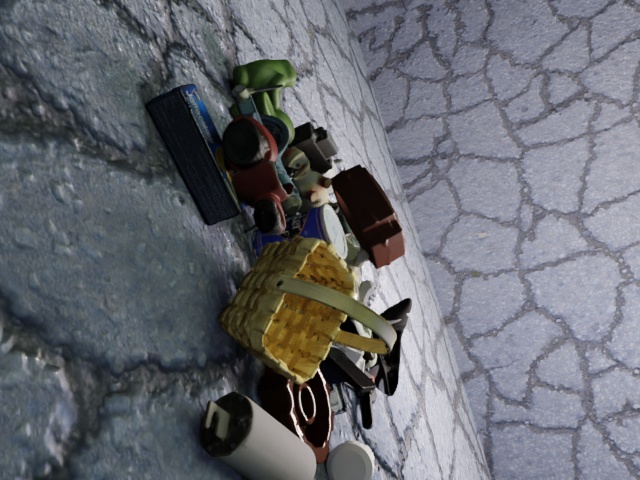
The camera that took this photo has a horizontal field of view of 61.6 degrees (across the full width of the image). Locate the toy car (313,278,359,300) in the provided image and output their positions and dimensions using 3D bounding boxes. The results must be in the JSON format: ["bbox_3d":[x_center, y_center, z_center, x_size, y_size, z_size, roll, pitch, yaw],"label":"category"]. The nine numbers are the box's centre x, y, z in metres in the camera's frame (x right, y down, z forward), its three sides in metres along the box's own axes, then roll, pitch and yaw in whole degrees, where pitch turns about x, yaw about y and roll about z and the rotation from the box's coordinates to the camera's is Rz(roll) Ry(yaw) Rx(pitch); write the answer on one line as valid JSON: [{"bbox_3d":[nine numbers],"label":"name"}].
[{"bbox_3d":[0.025,0.109,1.042,0.161,0.103,0.109,86,-2,-60],"label":"toy car"}]

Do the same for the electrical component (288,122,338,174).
[{"bbox_3d":[-0.031,-0.199,1.212,0.114,0.134,0.058,47,28,-48],"label":"electrical component"}]

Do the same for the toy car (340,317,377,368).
[{"bbox_3d":[0.062,0.198,1.166,0.201,0.074,0.056,64,22,-22],"label":"toy car"}]

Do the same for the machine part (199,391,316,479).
[{"bbox_3d":[-0.074,0.261,0.676,0.243,0.079,0.079,54,24,-41],"label":"machine part"}]

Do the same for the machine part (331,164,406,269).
[{"bbox_3d":[0.109,-0.052,1.192,0.201,0.087,0.201,61,0,26],"label":"machine part"}]

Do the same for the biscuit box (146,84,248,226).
[{"bbox_3d":[-0.178,-0.127,0.803,0.059,0.063,0.202,-66,135,-67],"label":"biscuit box"}]

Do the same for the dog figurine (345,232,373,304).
[{"bbox_3d":[0.051,0.074,1.256,0.190,0.121,0.172,-109,-150,-80],"label":"dog figurine"}]

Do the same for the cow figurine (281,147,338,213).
[{"bbox_3d":[-0.040,-0.125,1.161,0.127,0.085,0.194,31,-20,29],"label":"cow figurine"}]

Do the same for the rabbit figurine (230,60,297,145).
[{"bbox_3d":[-0.103,-0.275,1.095,0.170,0.121,0.159,67,24,0],"label":"rabbit figurine"}]

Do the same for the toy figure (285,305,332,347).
[{"bbox_3d":[-0.043,0.125,0.905,0.089,0.082,0.180,-111,175,-60],"label":"toy figure"}]

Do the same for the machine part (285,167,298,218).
[{"bbox_3d":[-0.069,-0.076,1.071,0.084,0.039,0.138,-23,117,-68],"label":"machine part"}]

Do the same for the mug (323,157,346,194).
[{"bbox_3d":[0.015,-0.169,1.385,0.107,0.110,0.081,67,2,-58],"label":"mug"}]

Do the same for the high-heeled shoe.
[{"bbox_3d":[0.175,0.255,1.260,0.086,0.248,0.145,-10,54,-36],"label":"high-heeled shoe"}]

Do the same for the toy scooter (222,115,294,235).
[{"bbox_3d":[-0.086,-0.100,0.828,0.135,0.075,0.183,-41,114,-74],"label":"toy scooter"}]

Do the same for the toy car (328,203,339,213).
[{"bbox_3d":[-0.002,-0.003,1.110,0.202,0.053,0.089,-47,142,-51],"label":"toy car"}]

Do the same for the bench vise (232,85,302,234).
[{"bbox_3d":[-0.103,-0.156,0.933,0.240,0.129,0.224,77,-3,-55],"label":"bench vise"}]

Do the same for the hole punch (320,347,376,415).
[{"bbox_3d":[0.027,0.263,1.003,0.116,0.092,0.142,45,9,25],"label":"hole punch"}]

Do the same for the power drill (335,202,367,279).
[{"bbox_3d":[0.091,0.016,1.469,0.207,0.086,0.232,10,59,-62],"label":"power drill"}]

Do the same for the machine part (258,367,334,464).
[{"bbox_3d":[-0.035,0.257,0.838,0.179,0.056,0.179,-18,90,-73],"label":"machine part"}]
